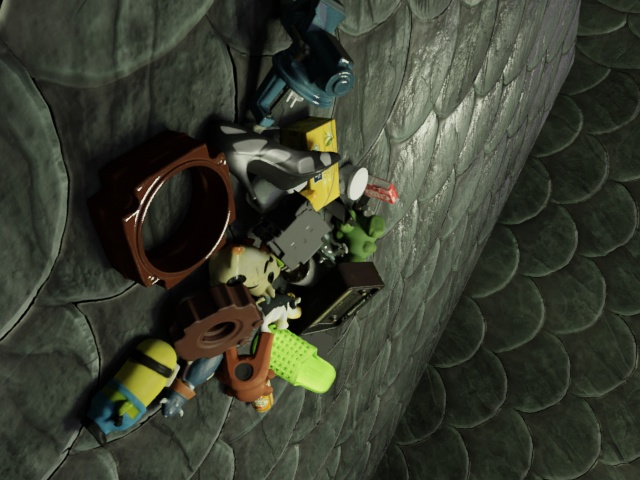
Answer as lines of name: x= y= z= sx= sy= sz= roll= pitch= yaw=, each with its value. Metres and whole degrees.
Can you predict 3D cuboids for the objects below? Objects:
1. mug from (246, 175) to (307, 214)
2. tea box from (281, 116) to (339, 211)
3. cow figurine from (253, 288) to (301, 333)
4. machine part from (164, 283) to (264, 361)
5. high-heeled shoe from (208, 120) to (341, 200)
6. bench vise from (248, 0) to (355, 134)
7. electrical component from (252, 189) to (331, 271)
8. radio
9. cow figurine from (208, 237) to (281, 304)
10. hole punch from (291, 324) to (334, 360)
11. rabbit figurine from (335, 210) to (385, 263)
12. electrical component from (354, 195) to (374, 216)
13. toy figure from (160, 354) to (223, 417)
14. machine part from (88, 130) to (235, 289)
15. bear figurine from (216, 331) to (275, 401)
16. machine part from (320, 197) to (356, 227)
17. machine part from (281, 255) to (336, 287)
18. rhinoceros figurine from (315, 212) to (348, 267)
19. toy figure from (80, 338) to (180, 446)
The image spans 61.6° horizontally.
mug: x=-0.091 y=-0.098 z=1.017 sx=0.107 sy=0.081 sz=0.109 roll=-43 pitch=174 yaw=-27
tea box: x=-0.017 y=-0.152 z=1.079 sx=0.098 sy=0.068 sz=0.169 roll=-39 pitch=134 yaw=-43
cow figurine: x=-0.098 y=0.147 z=1.203 sx=0.167 sy=0.068 sz=0.098 roll=-15 pitch=118 yaw=-58
machine part: x=-0.189 y=0.151 z=0.970 sx=0.179 sy=0.056 sz=0.179 roll=-23 pitch=148 yaw=-15
high-heeled shoe: x=-0.076 y=-0.159 z=0.925 sx=0.249 sy=0.086 sz=0.145 roll=-27 pitch=92 yaw=-41
bench vise: x=-0.049 y=-0.278 z=0.872 sx=0.240 sy=0.224 sz=0.129 roll=-45 pitch=159 yaw=29
electrical component: x=-0.046 y=-0.012 z=1.001 sx=0.115 sy=0.058 sz=0.134 roll=-46 pitch=144 yaw=-5
radio: x=0.040 y=0.139 z=1.268 sx=0.131 sy=0.073 sz=0.229 roll=-1 pitch=147 yaw=-39
cow figurine: x=-0.139 y=0.061 z=1.038 sx=0.195 sy=0.086 sz=0.127 roll=-1 pitch=106 yaw=-63
hole punch: x=-0.046 y=0.267 z=1.387 sx=0.115 sy=0.092 sz=0.142 roll=32 pitch=85 yaw=-37
rabbit figurine: x=0.080 y=0.028 z=1.364 sx=0.159 sy=0.121 sz=0.170 roll=115 pitch=-11 yaw=-68
electrical component: x=0.125 y=-0.072 z=1.443 sx=0.078 sy=0.045 sz=0.102 roll=-57 pitch=151 yaw=-20
toy figure: x=-0.250 y=0.269 z=1.031 sx=0.154 sy=0.064 sz=0.058 roll=-50 pitch=-173 yaw=-20
machine part: x=-0.223 y=-0.043 z=0.801 sx=0.201 sy=0.087 sz=0.201 roll=-44 pitch=147 yaw=-37
bear figurine: x=-0.154 y=0.278 z=1.161 sx=0.195 sy=0.120 sz=0.132 roll=95 pitch=-5 yaw=-70
machine part: x=0.035 y=-0.078 z=1.260 sx=0.039 sy=0.084 sz=0.138 roll=-35 pitch=148 yaw=18
machine part: x=-0.020 y=0.073 z=1.265 sx=0.243 sy=0.079 sz=0.079 roll=24 pitch=90 yaw=-62
rhinoceros figurine: x=-0.002 y=-0.004 z=1.181 sx=0.073 sy=0.112 sz=0.190 roll=-42 pitch=148 yaw=8
toy figure: x=-0.309 y=0.243 z=0.882 sx=0.180 sy=0.082 sz=0.089 roll=-45 pitch=149 yaw=-30
